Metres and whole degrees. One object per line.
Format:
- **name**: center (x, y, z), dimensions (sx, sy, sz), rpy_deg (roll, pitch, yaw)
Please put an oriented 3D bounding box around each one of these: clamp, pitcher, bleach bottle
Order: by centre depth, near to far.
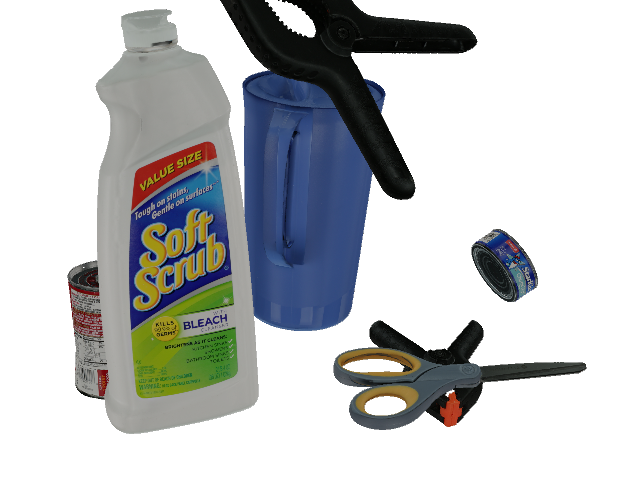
- **bleach bottle**: center (-0.097, -0.011, 0.651), dimensions (0.102, 0.251, 0.068), rpy_deg (-10, 21, -13)
- **clamp**: center (0.011, -0.133, 0.776), dimensions (0.209, 0.164, 0.036), rpy_deg (26, -29, -16)
- **pitcher**: center (-0.017, -0.035, 1.029), dimensions (0.149, 0.243, 0.145), rpy_deg (-9, 27, -28)
- **clamp**: center (0.126, 0.125, 1.071), dimensions (0.120, 0.039, 0.171), rpy_deg (-9, 29, -10)

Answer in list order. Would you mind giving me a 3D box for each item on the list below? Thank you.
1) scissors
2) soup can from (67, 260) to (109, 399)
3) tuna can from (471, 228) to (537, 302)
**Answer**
- **scissors**: center (0.107, 0.118, 0.837), dimensions (0.202, 0.016, 0.096), rpy_deg (5, 34, 9)
- **soup can**: center (-0.177, 0.075, 0.903), dimensions (0.068, 0.102, 0.068), rpy_deg (1, 19, -1)
- **tuna can**: center (0.218, 0.031, 1.273), dimensions (0.033, 0.086, 0.086), rpy_deg (-33, 8, -13)
